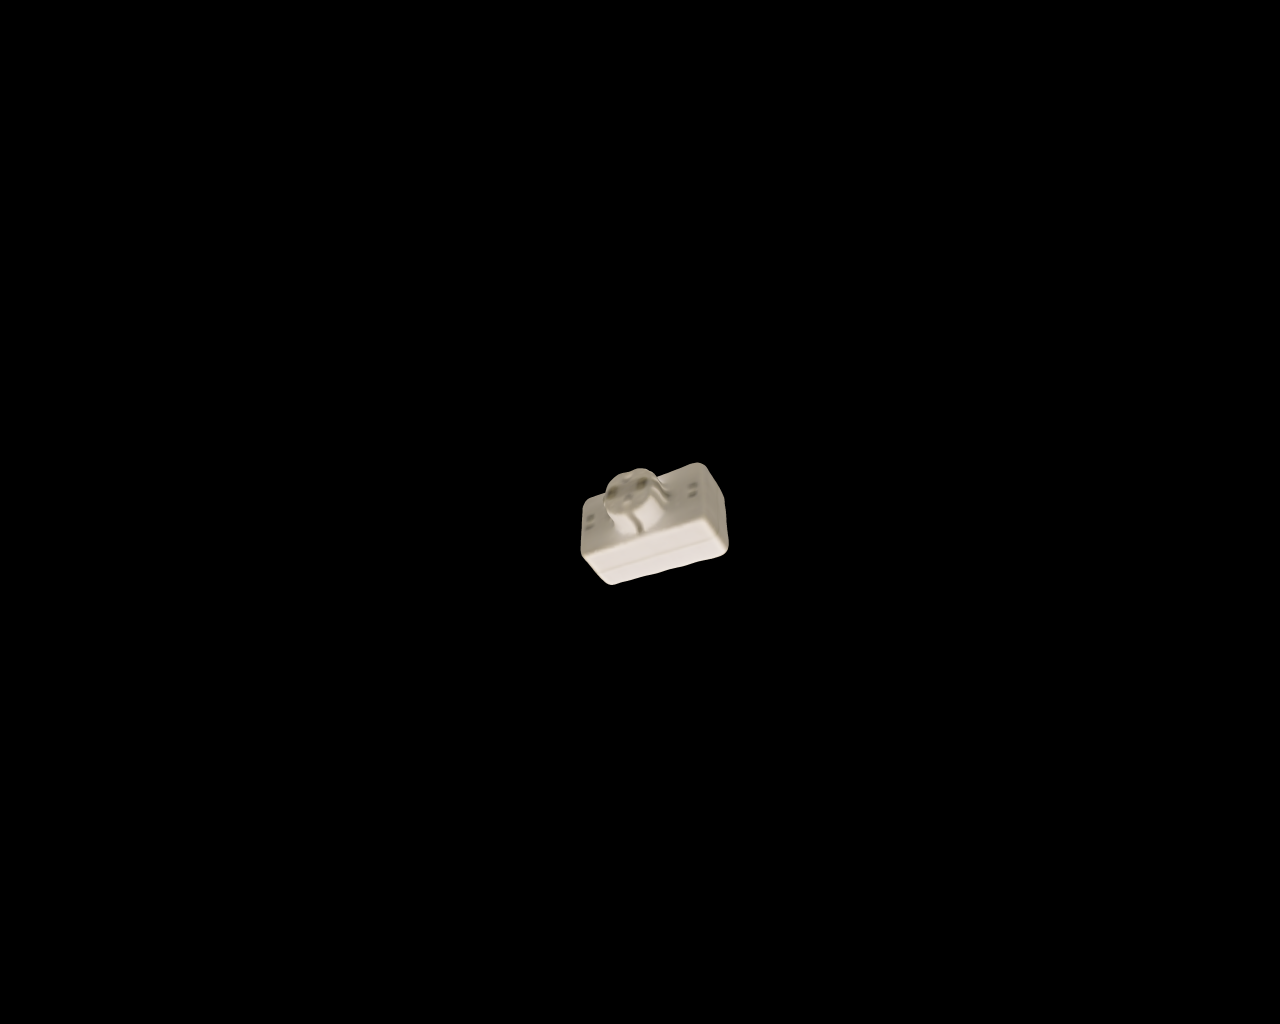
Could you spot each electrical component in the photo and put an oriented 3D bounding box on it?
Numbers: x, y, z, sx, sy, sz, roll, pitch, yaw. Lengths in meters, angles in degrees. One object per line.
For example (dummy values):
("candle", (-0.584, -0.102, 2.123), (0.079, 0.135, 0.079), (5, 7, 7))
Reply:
("electrical component", (0.001, -0.003, 0.650), (0.083, 0.047, 0.075), (-18, -44, 19))
